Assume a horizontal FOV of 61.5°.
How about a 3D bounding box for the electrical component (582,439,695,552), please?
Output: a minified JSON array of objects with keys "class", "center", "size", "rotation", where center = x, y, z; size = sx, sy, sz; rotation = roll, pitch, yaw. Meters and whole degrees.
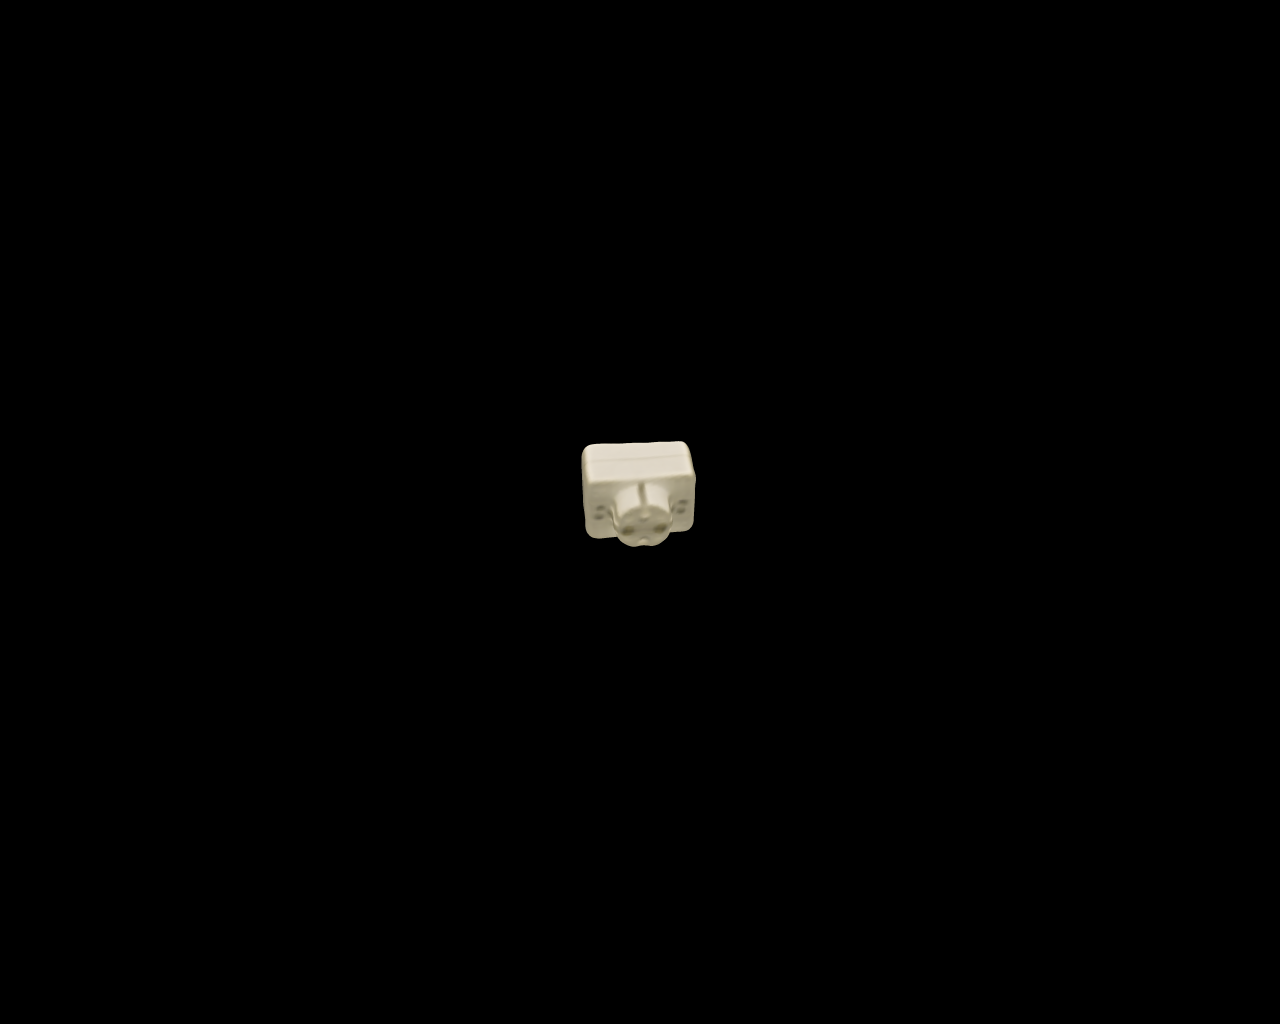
[{"class":"electrical component","center":[0.001,-0.003,0.650],"size":[0.066,0.047,0.077],"rotation":[-4,39,-4]}]
